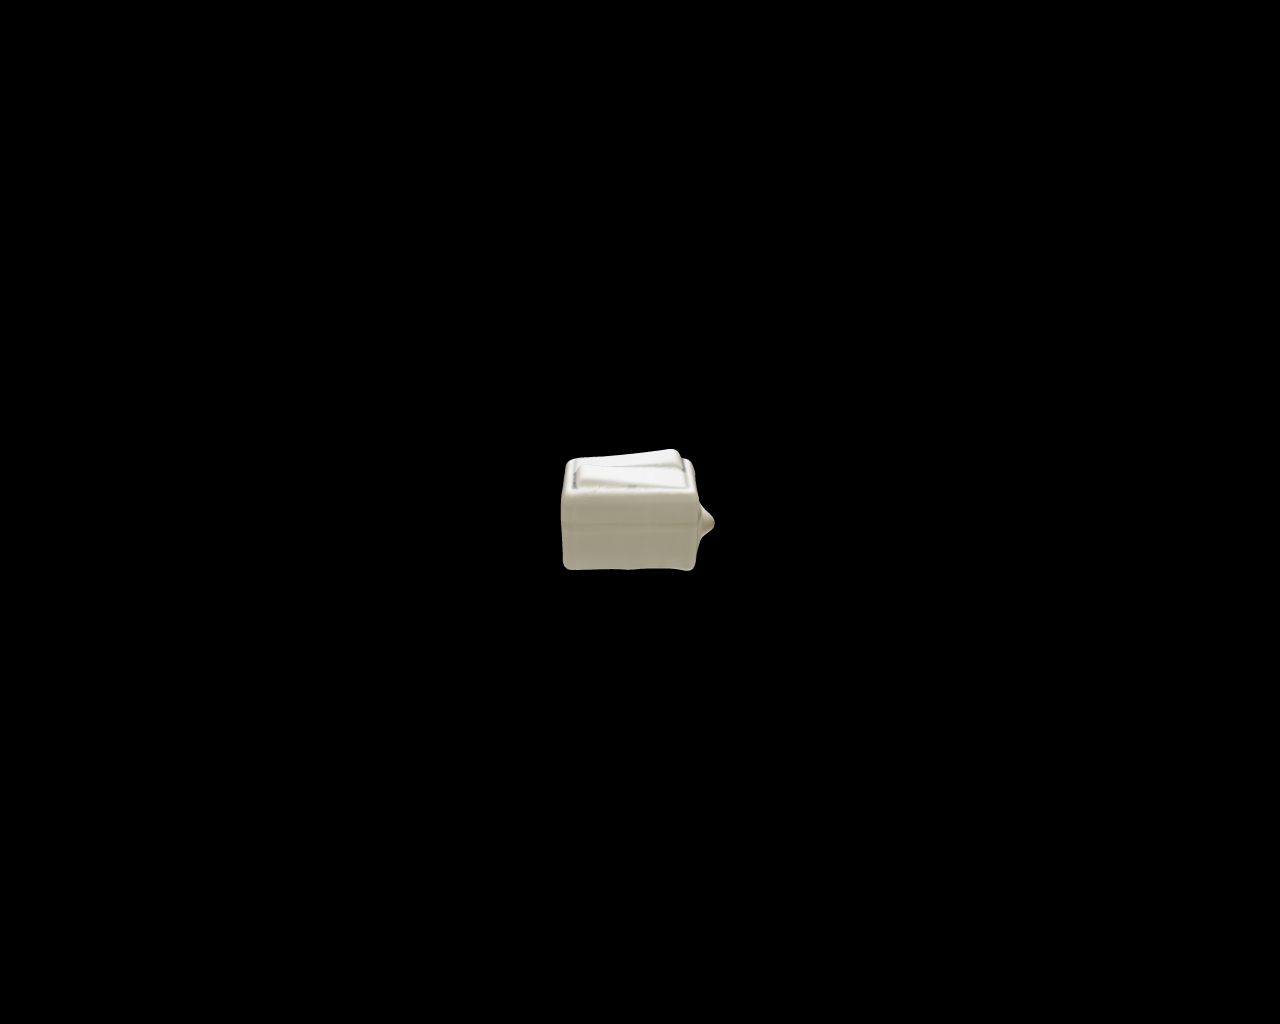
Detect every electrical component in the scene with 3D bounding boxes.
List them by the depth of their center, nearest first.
[{"bbox_3d":[0.001,-0.003,0.650,0.096,0.061,0.062,0,24,0],"label":"electrical component"}]
